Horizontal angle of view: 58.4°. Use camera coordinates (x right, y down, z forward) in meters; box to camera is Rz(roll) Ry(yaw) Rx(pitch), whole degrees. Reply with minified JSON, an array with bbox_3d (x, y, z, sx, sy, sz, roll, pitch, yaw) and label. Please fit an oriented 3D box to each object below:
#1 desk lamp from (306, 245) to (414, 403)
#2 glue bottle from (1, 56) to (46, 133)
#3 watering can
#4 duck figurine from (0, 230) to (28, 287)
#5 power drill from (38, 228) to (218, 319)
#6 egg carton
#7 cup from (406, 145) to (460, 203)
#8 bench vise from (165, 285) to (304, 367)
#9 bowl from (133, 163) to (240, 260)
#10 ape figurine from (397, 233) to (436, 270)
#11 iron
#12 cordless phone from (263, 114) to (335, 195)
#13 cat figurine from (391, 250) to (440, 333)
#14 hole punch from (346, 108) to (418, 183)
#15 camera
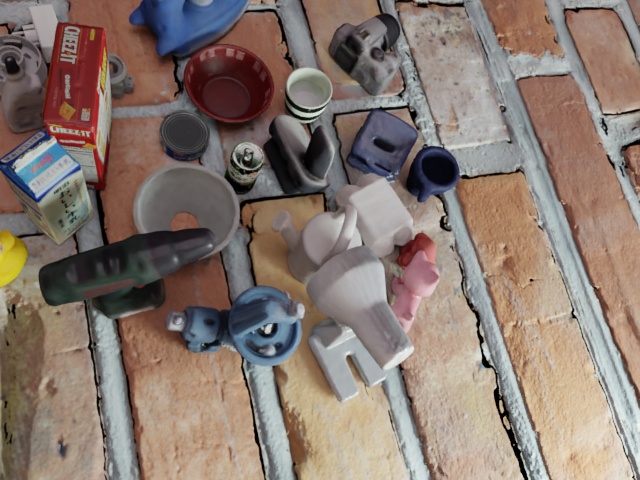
[{"bbox_3d":[0.058,0.132,0.886,0.118,0.213,0.203,-24,80,-22],"label":"desk lamp"},{"bbox_3d":[-0.454,-0.226,0.876,0.078,0.173,0.037,-22,79,-22],"label":"glue bottle"},{"bbox_3d":[0.008,0.005,0.925,0.173,0.193,0.101,0,72,-17],"label":"watering can"},{"bbox_3d":[-0.482,0.025,0.829,0.077,0.086,0.105,45,66,2],"label":"duck figurine"},{"bbox_3d":[-0.268,0.049,0.819,0.230,0.208,0.075,-15,76,-21],"label":"power drill"},{"bbox_3d":[0.099,-0.046,1.038,0.107,0.069,0.150,-31,83,-24],"label":"egg carton"},{"bbox_3d":[0.198,-0.107,1.075,0.092,0.095,0.118,29,66,-5],"label":"cup"},{"bbox_3d":[-0.111,0.130,0.832,0.208,0.219,0.121,-12,76,-20],"label":"bench vise"},{"bbox_3d":[-0.218,-0.037,0.937,0.168,0.074,0.167,5,70,-15],"label":"bowl"},{"bbox_3d":[0.180,0.021,1.027,0.078,0.092,0.076,-29,82,-23],"label":"ape figurine"},{"bbox_3d":[-0.214,-0.448,1.042,0.259,0.141,0.118,-40,86,-24],"label":"iron"},{"bbox_3d":[-0.023,-0.168,0.980,0.094,0.185,0.147,-26,80,-23],"label":"cordless phone"},{"bbox_3d":[0.163,0.088,0.985,0.067,0.117,0.128,26,66,-7],"label":"cat figurine"},{"bbox_3d":[0.118,-0.175,1.077,0.109,0.091,0.101,27,66,-6],"label":"hole punch"},{"bbox_3d":[0.114,-0.390,1.144,0.143,0.100,0.137,45,66,2],"label":"camera"}]
